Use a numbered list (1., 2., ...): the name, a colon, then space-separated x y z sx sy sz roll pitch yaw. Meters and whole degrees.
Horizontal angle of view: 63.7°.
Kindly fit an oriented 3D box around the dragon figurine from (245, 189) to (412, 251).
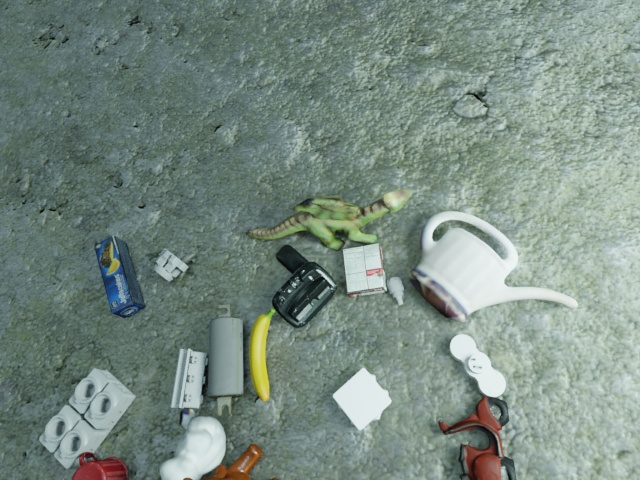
1. dragon figurine: 0.004 -0.058 1.159 0.410 0.239 0.124 -8 72 6

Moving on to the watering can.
1. watering can: 0.342 0.085 1.097 0.225 0.102 0.352 -44 66 -7

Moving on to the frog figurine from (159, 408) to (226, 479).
1. frog figurine: -0.252 0.438 1.034 0.122 0.162 0.136 19 107 -12
